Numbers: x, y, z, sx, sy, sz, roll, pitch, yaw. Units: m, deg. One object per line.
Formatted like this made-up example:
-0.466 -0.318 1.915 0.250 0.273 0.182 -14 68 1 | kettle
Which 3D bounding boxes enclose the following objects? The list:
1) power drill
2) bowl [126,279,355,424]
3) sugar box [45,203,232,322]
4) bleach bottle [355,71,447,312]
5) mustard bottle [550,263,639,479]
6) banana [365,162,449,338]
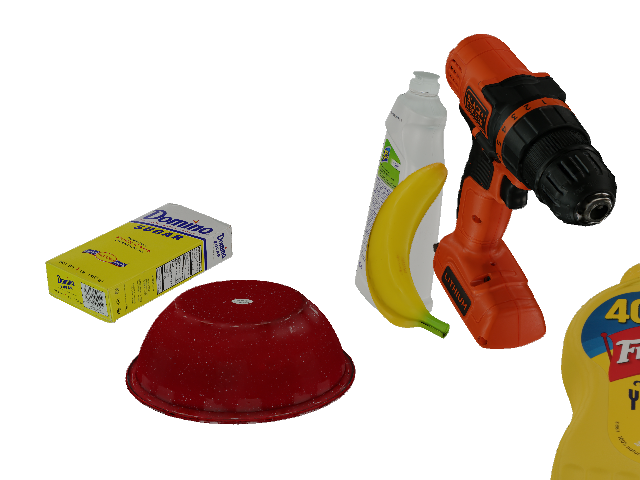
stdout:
0.128 -0.019 0.707 0.057 0.188 0.184 -7 40 -13 | power drill
-0.055 0.068 0.742 0.162 0.055 0.162 0 17 0 | bowl
-0.182 0.018 1.092 0.093 0.048 0.175 21 36 31 | sugar box
0.095 -0.052 1.135 0.068 0.251 0.103 -1 23 -23 | bleach bottle
0.171 0.074 0.542 0.096 0.058 0.191 6 41 12 | mustard bottle
0.074 0.005 0.914 0.069 0.197 0.037 8 -41 -3 | banana
